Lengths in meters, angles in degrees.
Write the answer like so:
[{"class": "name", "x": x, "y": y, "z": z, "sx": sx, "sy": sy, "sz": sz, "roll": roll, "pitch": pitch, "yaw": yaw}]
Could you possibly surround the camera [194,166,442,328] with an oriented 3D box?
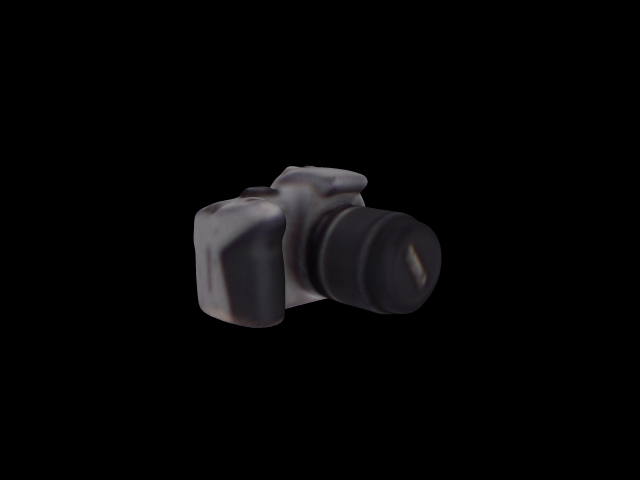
[{"class": "camera", "x": 0.004, "y": 0.001, "z": 0.400, "sx": 0.144, "sy": 0.101, "sz": 0.136, "roll": -10, "pitch": 14, "yaw": -42}]
